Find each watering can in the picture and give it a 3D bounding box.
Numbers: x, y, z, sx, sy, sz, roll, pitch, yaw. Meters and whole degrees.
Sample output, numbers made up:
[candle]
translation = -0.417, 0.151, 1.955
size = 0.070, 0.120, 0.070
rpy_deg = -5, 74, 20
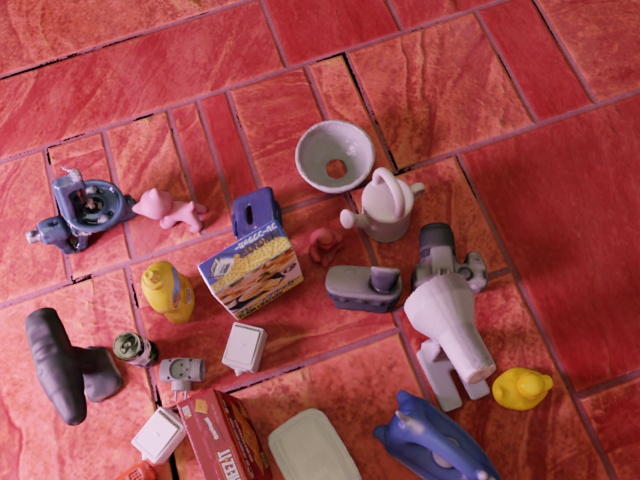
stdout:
[watering can]
translation = 0.125, -0.068, 1.107
size = 0.100, 0.194, 0.173
rpy_deg = 39, 77, 16

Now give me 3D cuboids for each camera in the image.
[camera]
translation = 0.248, 0.034, 1.113
size = 0.143, 0.101, 0.137
rpy_deg = -2, 70, 3

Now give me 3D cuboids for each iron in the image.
[iron]
translation = 0.222, 0.365, 0.974
size = 0.258, 0.141, 0.119
rpy_deg = 32, 75, 14

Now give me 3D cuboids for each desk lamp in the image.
[desk lamp]
translation = 0.234, 0.181, 1.002
size = 0.118, 0.213, 0.203
rpy_deg = -23, 70, -5

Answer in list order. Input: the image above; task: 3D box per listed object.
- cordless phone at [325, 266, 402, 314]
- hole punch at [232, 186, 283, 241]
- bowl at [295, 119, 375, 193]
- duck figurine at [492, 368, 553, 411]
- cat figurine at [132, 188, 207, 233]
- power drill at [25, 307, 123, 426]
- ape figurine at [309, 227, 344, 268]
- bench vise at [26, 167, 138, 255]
[cordless phone]
translation = 0.082, 0.071, 1.065
size = 0.147, 0.185, 0.094
rpy_deg = 2, 70, 4
[hole punch]
translation = -0.131, -0.043, 1.168
size = 0.101, 0.091, 0.108
rpy_deg = -10, 70, 0
[bowl]
translation = 0.033, -0.165, 1.211
size = 0.167, 0.075, 0.167
rpy_deg = -1, 70, 3
[duck figurine]
translation = 0.368, 0.266, 1.031
size = 0.104, 0.086, 0.077
rpy_deg = -12, 70, -1
[cat figurine]
translation = -0.309, -0.068, 1.173
size = 0.127, 0.118, 0.067
rpy_deg = 4, 70, 5
[power drill]
translation = -0.436, 0.233, 1.024
size = 0.076, 0.208, 0.229
rpy_deg = -33, 72, -8
[ape figurine]
translation = 0.010, 0.004, 1.142
size = 0.078, 0.092, 0.076
rpy_deg = -18, 70, -3
[bench vise]
translation = -0.479, -0.050, 1.122
size = 0.121, 0.220, 0.207
rpy_deg = 42, 78, 16
